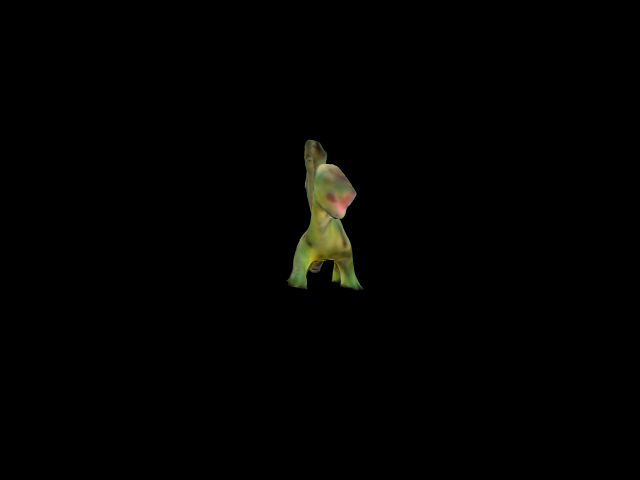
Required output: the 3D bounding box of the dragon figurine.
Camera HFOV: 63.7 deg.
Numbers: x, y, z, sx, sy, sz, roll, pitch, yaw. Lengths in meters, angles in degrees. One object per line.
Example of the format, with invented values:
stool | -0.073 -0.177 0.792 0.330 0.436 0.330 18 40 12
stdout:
dragon figurine | 0.003 -0.043 0.850 0.122 0.242 0.410 0 2 -7
